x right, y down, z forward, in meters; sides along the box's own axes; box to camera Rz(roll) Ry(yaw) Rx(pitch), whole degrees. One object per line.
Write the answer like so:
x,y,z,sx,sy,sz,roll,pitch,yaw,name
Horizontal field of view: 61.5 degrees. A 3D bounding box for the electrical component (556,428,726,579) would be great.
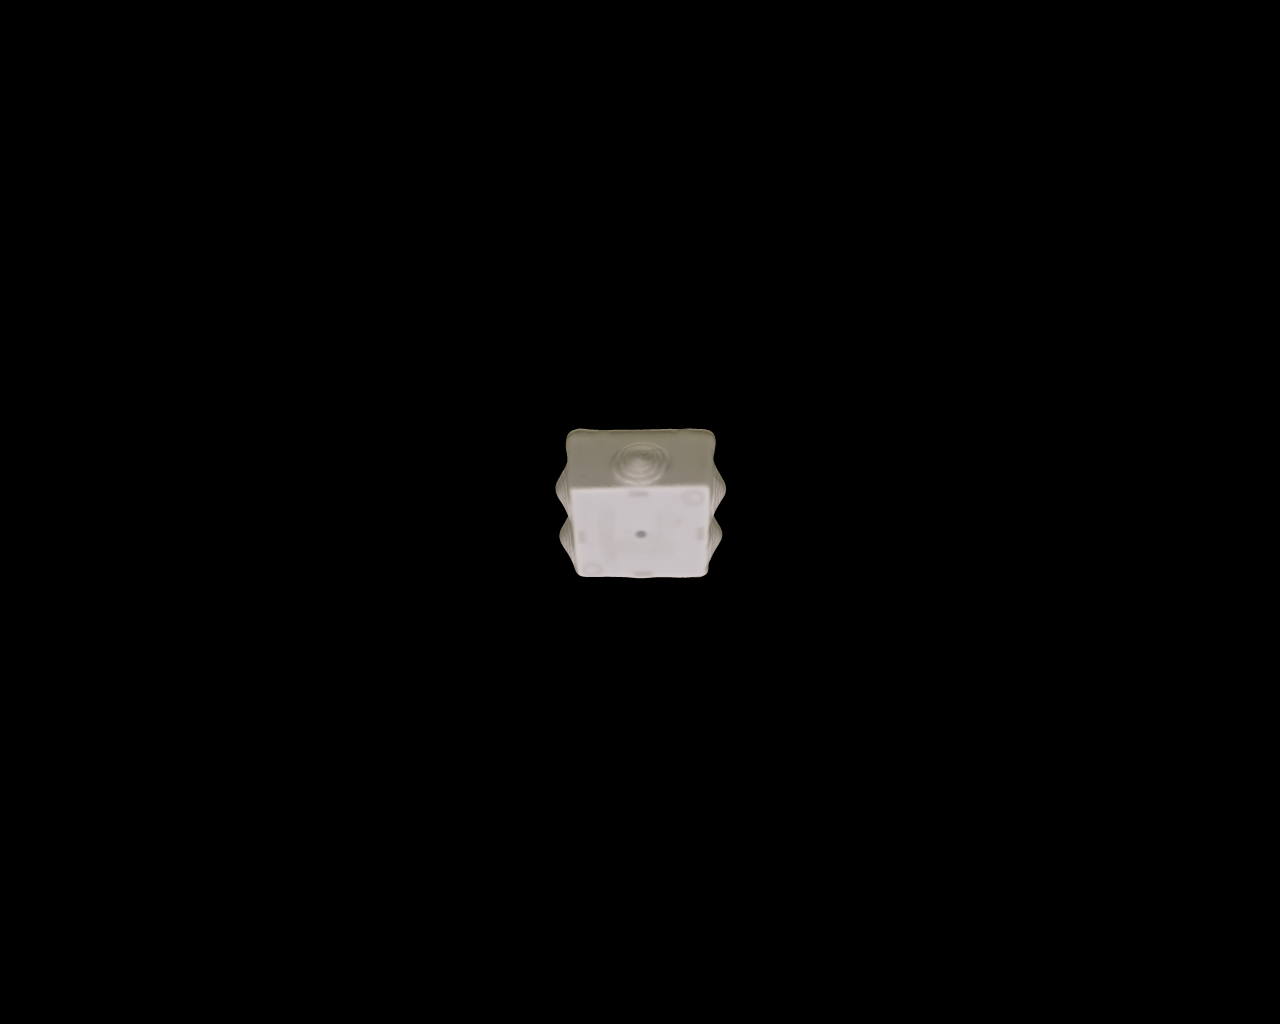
0.001,-0.003,0.650,0.100,0.048,0.099,0,-43,0,electrical component
